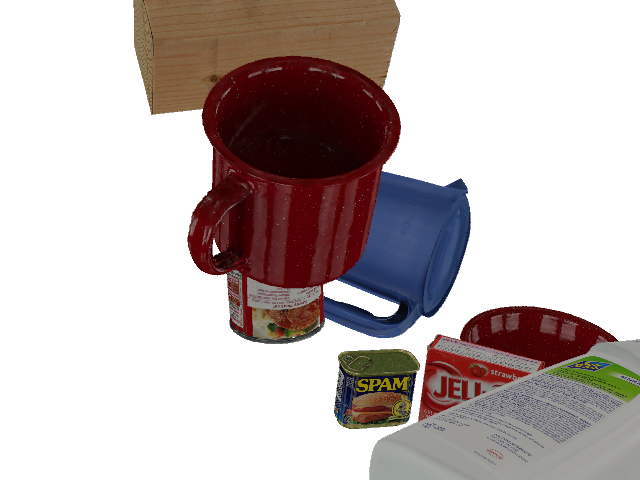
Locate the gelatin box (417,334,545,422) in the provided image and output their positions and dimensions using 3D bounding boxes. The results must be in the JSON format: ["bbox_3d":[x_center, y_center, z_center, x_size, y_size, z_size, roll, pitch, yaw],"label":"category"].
[{"bbox_3d":[0.123,0.120,0.825,0.089,0.073,0.030,13,23,20],"label":"gelatin box"}]

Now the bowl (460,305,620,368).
[{"bbox_3d":[0.211,0.125,1.019,0.162,0.055,0.162,4,26,-2],"label":"bowl"}]

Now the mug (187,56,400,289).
[{"bbox_3d":[-0.020,-0.024,0.519,0.093,0.081,0.117,32,51,21],"label":"mug"}]

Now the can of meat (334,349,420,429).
[{"bbox_3d":[0.070,0.190,1.360,0.102,0.084,0.057,-1,24,-16],"label":"can of meat"}]

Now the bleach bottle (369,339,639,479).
[{"bbox_3d":[0.148,0.108,0.594,0.250,0.068,0.103,-17,26,-37],"label":"bleach bottle"}]

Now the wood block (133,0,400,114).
[{"bbox_3d":[-0.048,-0.178,0.905,0.205,0.090,0.091,-8,-34,-15],"label":"wood block"}]

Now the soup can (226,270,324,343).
[{"bbox_3d":[-0.032,0.011,0.737,0.068,0.102,0.068,-1,22,0],"label":"soup can"}]

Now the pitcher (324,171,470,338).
[{"bbox_3d":[0.022,-0.010,1.096,0.243,0.145,0.149,18,24,20],"label":"pitcher"}]
